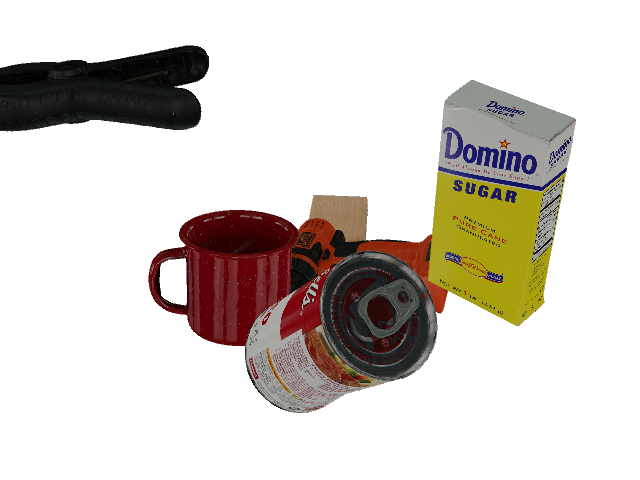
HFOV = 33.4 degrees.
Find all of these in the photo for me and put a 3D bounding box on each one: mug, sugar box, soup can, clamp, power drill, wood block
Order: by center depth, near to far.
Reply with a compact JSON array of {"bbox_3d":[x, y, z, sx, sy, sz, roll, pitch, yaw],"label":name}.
[{"bbox_3d":[0.008,0.053,0.582,0.068,0.068,0.102,0,-18,-28],"label":"soup can"},{"bbox_3d":[-0.150,-0.098,0.685,0.171,0.039,0.120,2,20,6],"label":"clamp"},{"bbox_3d":[0.136,-0.027,0.827,0.093,0.176,0.048,27,47,31],"label":"sugar box"},{"bbox_3d":[-0.076,0.031,0.838,0.117,0.081,0.093,-4,24,-14],"label":"mug"},{"bbox_3d":[0.042,0.035,1.143,0.188,0.057,0.184,4,31,14],"label":"power drill"},{"bbox_3d":[0.025,0.008,1.651,0.091,0.090,0.206,3,24,2],"label":"wood block"}]
